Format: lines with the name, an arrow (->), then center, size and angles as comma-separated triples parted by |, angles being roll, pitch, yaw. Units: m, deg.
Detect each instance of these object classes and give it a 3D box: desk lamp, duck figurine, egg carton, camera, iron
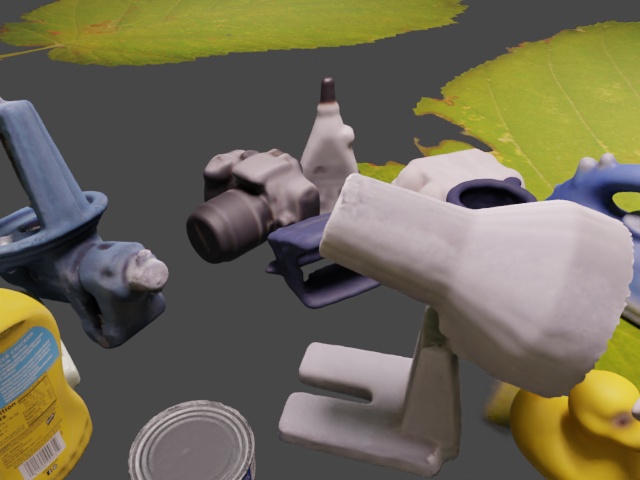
desk lamp -> 0.075, 0.060, 0.391 | 0.203, 0.214, 0.118 | 8, 35, 11
duck figurine -> 0.191, 0.127, 0.408 | 0.104, 0.086, 0.078 | 29, 43, 35
egg carton -> 0.168, -0.057, 0.695 | 0.150, 0.069, 0.107 | -13, 36, -19
camera -> -0.089, -0.043, 0.639 | 0.142, 0.101, 0.137 | 26, 42, 32
iron -> 0.321, -0.015, 0.571 | 0.119, 0.141, 0.257 | -22, 40, -30

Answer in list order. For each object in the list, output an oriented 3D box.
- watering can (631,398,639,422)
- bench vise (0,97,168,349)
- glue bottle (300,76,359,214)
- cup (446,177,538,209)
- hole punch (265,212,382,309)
watering can -> 0.254, 0.138, 0.296 | 0.172, 0.194, 0.101 | 14, 37, 19
bench vise -> -0.218, -0.025, 0.505 | 0.207, 0.220, 0.121 | 8, 35, 10
glue bottle -> 0.010, -0.104, 0.668 | 0.078, 0.173, 0.037 | -2, 34, -3
cup -> 0.179, -0.010, 0.602 | 0.091, 0.095, 0.118 | 21, 39, 27
hole punch -> 0.005, 0.002, 0.584 | 0.109, 0.091, 0.100 | -18, 38, -26
